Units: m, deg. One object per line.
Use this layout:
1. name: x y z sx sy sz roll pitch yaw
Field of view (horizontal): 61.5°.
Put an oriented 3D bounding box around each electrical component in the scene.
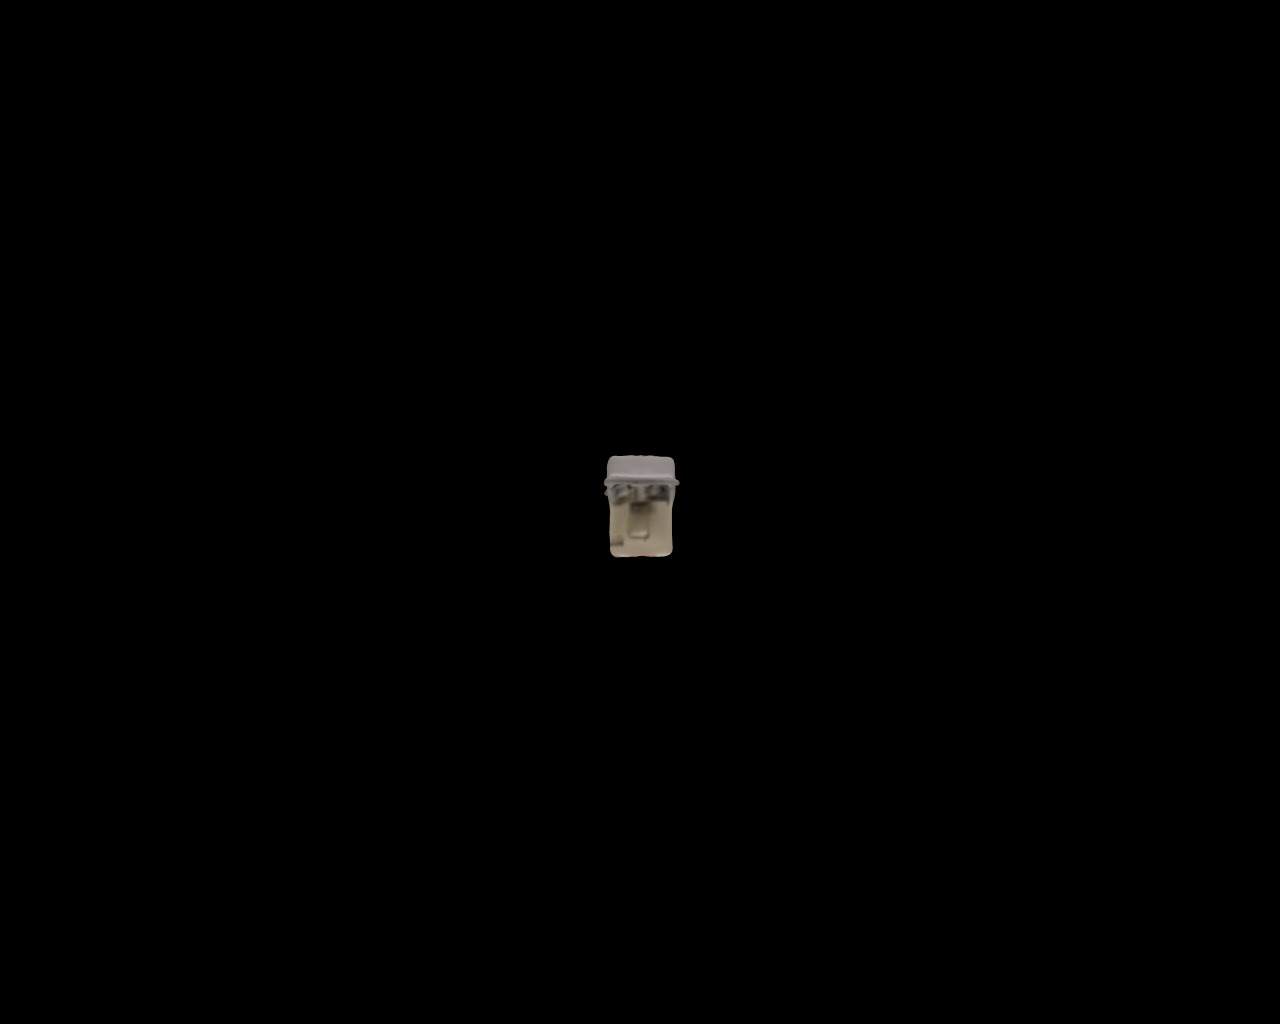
1. electrical component: 0.001 -0.003 0.650 0.042 0.063 0.081 0 -4 0
